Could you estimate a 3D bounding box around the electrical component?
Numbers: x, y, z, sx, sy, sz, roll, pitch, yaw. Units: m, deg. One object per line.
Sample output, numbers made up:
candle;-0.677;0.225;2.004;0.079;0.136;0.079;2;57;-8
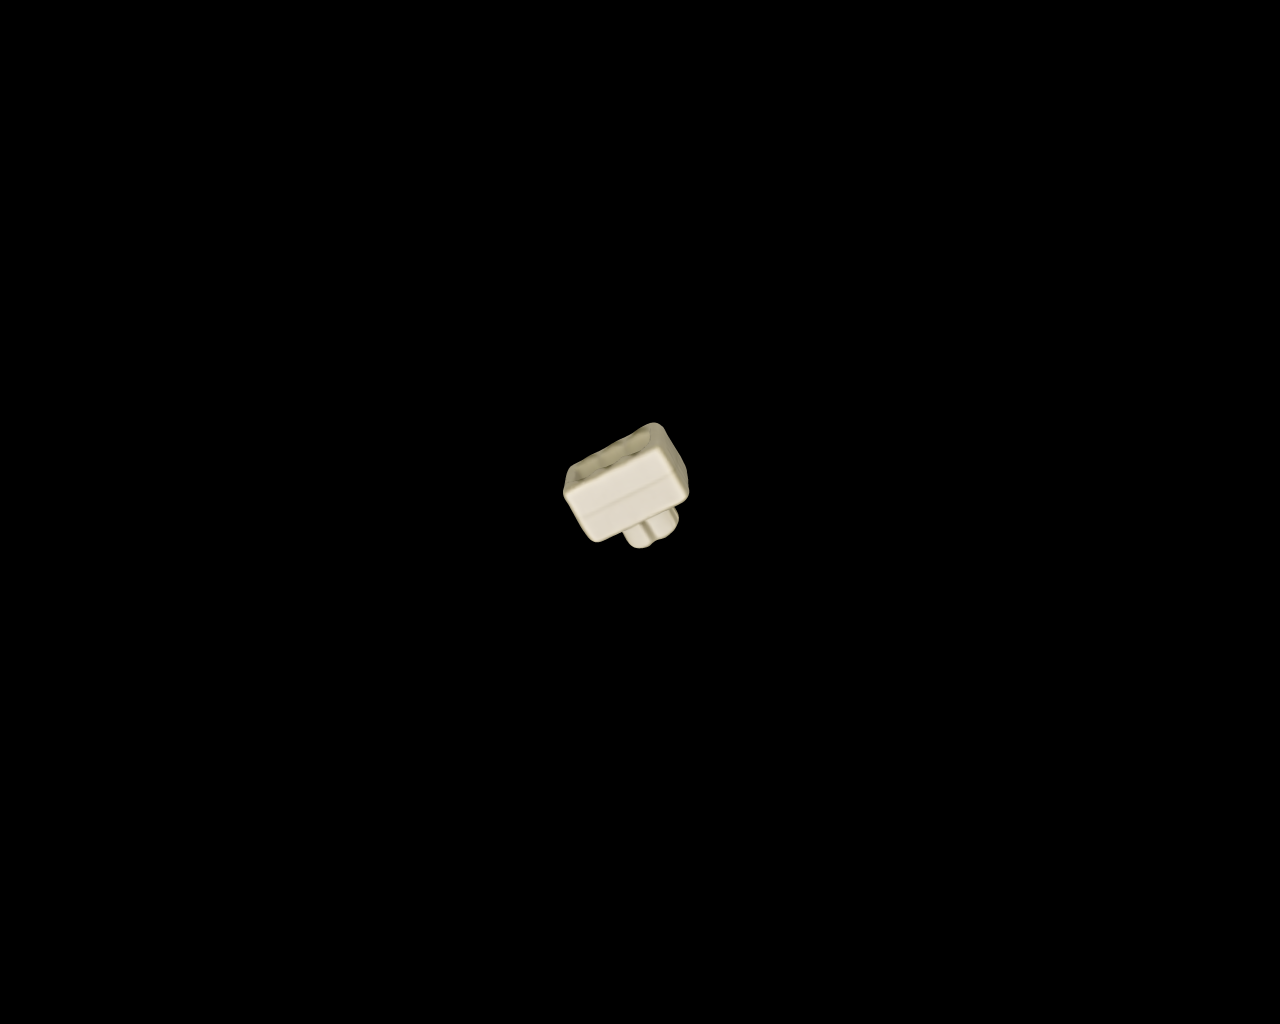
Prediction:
electrical component;0.001;-0.003;0.650;0.065;0.076;0.047;-26;21;11
